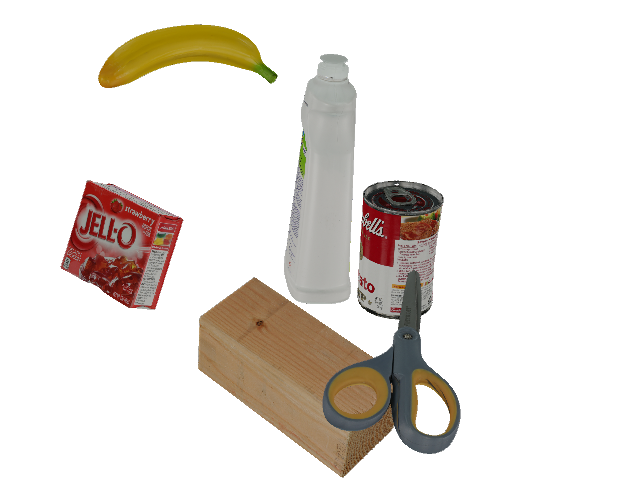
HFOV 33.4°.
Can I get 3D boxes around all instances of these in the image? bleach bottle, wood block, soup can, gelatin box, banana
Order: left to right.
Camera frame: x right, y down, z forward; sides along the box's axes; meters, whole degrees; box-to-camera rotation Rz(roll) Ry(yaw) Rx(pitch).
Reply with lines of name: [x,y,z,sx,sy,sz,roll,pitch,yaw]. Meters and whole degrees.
gelatin box: [-0.151,0.002,0.804,0.089,0.073,0.030,25,10,36]
banana: [-0.138,-0.188,1.080,0.197,0.070,0.037,-9,-39,-31]
wood block: [-0.024,0.141,1.129,0.206,0.090,0.090,33,49,26]
bleach bottle: [0.004,-0.066,1.108,0.068,0.251,0.102,0,27,-11]
soup can: [0.068,0.008,0.917,0.068,0.102,0.068,2,26,-1]

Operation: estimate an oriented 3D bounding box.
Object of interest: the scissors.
scissors: [0.041,0.074,0.731,0.096,0.016,0.202,1,30,-9]
